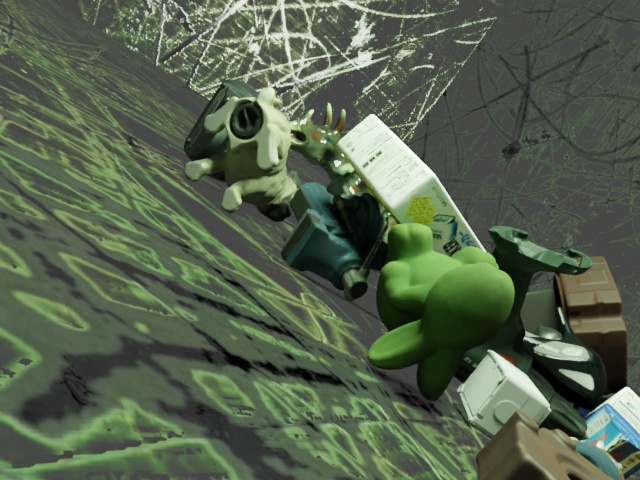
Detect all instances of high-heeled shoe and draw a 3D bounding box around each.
[{"bbox_3d":[0.232,0.150,0.701,0.086,0.249,0.145,74,17,-50],"label":"high-heeled shoe"}]

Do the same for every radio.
[{"bbox_3d":[0.410,0.178,1.013,0.073,0.131,0.229,-8,-19,20],"label":"radio"}]

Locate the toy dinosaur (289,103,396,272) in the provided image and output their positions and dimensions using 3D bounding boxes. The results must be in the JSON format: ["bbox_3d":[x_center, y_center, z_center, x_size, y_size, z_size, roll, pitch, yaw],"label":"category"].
[{"bbox_3d":[0.105,-0.058,0.900,0.405,0.192,0.131,36,6,-7],"label":"toy dinosaur"}]

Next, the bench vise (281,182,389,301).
[{"bbox_3d":[0.060,0.011,0.720,0.240,0.128,0.224,22,13,-31],"label":"bench vise"}]

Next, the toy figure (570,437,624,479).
[{"bbox_3d":[0.269,0.230,0.533,0.058,0.064,0.154,-4,-22,33],"label":"toy figure"}]

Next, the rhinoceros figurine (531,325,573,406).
[{"bbox_3d":[0.332,0.194,0.773,0.112,0.073,0.190,59,33,-11],"label":"rhinoceros figurine"}]

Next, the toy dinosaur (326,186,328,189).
[{"bbox_3d":[0.145,0.001,1.057,0.472,0.105,0.198,31,3,36],"label":"toy dinosaur"}]

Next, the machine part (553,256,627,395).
[{"bbox_3d":[0.458,0.145,0.922,0.201,0.087,0.201,-67,144,-56],"label":"machine part"}]

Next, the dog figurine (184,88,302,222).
[{"bbox_3d":[-0.069,-0.113,0.754,0.121,0.172,0.190,50,20,18],"label":"dog figurine"}]

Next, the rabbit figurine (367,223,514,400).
[{"bbox_3d":[0.108,0.061,0.508,0.121,0.159,0.170,32,-6,-7],"label":"rabbit figurine"}]

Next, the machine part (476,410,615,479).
[{"bbox_3d":[0.195,0.205,0.387,0.179,0.056,0.179,35,10,-7],"label":"machine part"}]

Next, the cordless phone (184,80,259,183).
[{"bbox_3d":[-0.101,-0.142,0.830,0.184,0.146,0.089,29,19,-28],"label":"cordless phone"}]

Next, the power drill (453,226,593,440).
[{"bbox_3d":[0.234,0.100,0.625,0.232,0.207,0.086,27,28,23],"label":"power drill"}]

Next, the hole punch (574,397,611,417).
[{"bbox_3d":[0.450,0.292,0.856,0.116,0.092,0.142,1,-10,35],"label":"hole punch"}]
